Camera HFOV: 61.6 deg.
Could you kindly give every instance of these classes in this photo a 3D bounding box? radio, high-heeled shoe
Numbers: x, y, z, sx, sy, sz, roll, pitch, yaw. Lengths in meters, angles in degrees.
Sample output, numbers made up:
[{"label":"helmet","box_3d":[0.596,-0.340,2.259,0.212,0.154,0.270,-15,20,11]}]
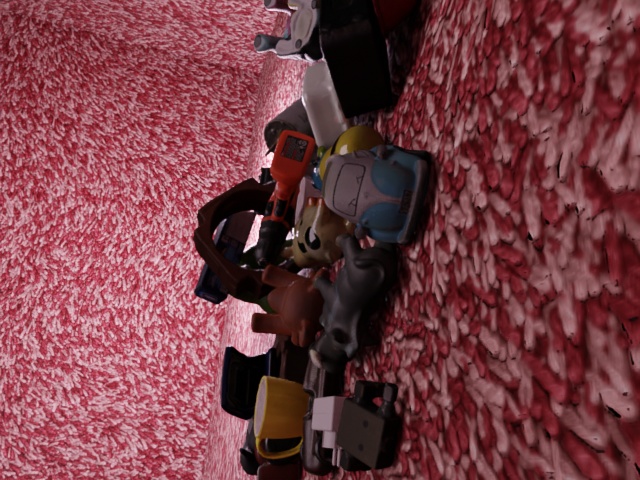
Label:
[{"label":"radio","box_3d":[0.049,-0.296,0.755,0.131,0.073,0.230,61,-158,-49]},{"label":"high-heeled shoe","box_3d":[-0.098,0.343,1.081,0.249,0.086,0.145,-66,-24,-22]}]

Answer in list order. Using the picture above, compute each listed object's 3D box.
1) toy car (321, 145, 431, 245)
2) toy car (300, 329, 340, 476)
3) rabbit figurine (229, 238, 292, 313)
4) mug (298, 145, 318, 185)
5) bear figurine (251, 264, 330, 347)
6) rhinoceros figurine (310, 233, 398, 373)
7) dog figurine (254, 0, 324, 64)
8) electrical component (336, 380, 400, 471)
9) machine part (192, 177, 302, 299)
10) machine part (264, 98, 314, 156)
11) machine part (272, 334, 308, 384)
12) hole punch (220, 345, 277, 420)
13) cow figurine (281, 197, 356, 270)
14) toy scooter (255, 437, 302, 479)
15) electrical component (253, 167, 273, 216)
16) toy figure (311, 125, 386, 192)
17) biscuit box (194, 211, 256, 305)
[{"label":"toy car","box_3d":[0.054,-0.063,0.614,0.162,0.103,0.109,-125,48,-69]},{"label":"toy car","box_3d":[0.002,0.212,0.735,0.089,0.053,0.202,122,154,-64]},{"label":"rabbit figurine","box_3d":[-0.104,0.084,1.119,0.121,0.159,0.170,-58,39,35]},{"label":"mug","box_3d":[-0.027,-0.161,1.041,0.080,0.110,0.107,109,179,-54]},{"label":"bear figurine","box_3d":[-0.043,0.095,0.790,0.196,0.132,0.120,61,-138,-81]},{"label":"rhinoceros figurine","box_3d":[0.041,0.080,0.644,0.112,0.073,0.190,-111,34,-46]},{"label":"dog figurine","box_3d":[0.003,-0.367,0.963,0.192,0.219,0.108,23,110,37]},{"label":"electrical component","box_3d":[0.052,0.192,0.560,0.078,0.045,0.102,3,85,48]},{"label":"machine part","box_3d":[-0.125,-0.003,1.036,0.201,0.201,0.087,-37,-15,-24]},{"label":"machine part","box_3d":[-0.029,-0.218,0.984,0.243,0.079,0.079,-50,-13,-46]},{"label":"machine part","box_3d":[-0.056,0.229,0.953,0.179,0.056,0.179,-171,90,-78]},{"label":"hole punch","box_3d":[-0.127,0.250,0.939,0.115,0.092,0.142,109,161,-57]},{"label":"cow figurine","box_3d":[-0.002,-0.003,0.855,0.195,0.085,0.127,-165,91,-76]},{"label":"toy scooter","box_3d":[-0.075,0.380,0.884,0.135,0.075,0.184,132,141,-68]},{"label":"electrical component","box_3d":[-0.087,-0.092,1.202,0.058,0.115,0.134,112,163,-55]},{"label":"toy figure","box_3d":[0.035,-0.108,0.776,0.180,0.082,0.089,163,117,-78]},{"label":"biscuit box","box_3d":[-0.193,0.028,1.097,0.063,0.059,0.202,-35,34,55]}]
